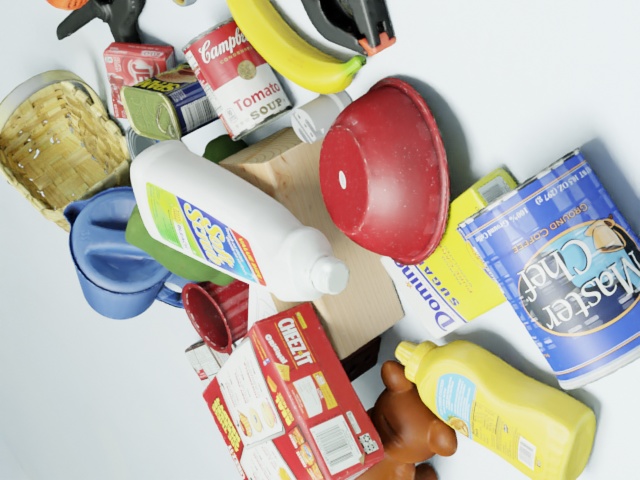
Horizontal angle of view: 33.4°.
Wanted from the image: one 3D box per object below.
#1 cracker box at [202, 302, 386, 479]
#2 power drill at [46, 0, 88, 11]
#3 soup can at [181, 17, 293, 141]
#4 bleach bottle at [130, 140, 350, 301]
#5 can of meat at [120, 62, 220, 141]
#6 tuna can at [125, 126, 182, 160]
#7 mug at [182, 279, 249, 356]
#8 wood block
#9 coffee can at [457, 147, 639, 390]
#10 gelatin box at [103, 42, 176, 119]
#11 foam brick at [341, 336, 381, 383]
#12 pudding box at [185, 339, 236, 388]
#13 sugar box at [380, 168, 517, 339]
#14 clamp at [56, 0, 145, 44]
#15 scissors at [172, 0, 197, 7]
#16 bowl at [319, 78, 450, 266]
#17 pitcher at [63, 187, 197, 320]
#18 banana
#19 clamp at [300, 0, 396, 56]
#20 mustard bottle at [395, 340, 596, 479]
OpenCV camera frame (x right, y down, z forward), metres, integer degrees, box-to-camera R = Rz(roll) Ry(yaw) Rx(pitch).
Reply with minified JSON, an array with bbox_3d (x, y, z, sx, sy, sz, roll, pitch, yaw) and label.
[{"bbox_3d":[-0.031,0.178,1.047,0.164,0.072,0.214,62,152,16],"label":"cracker box"},{"bbox_3d":[-0.142,-0.274,0.894,0.057,0.187,0.185,60,152,1],"label":"power drill"},{"bbox_3d":[-0.079,-0.154,1.025,0.102,0.068,0.069,61,150,-4],"label":"soup can"},{"bbox_3d":[-0.070,-0.012,0.964,0.251,0.068,0.102,24,135,43],"label":"bleach bottle"},{"bbox_3d":[-0.145,-0.146,1.116,0.102,0.083,0.057,18,131,49],"label":"can of meat"},{"bbox_3d":[-0.195,-0.105,1.277,0.086,0.033,0.086,37,144,33],"label":"tuna can"},{"bbox_3d":[-0.099,0.084,1.253,0.093,0.081,0.117,15,129,50],"label":"mug"},{"bbox_3d":[-0.007,0.001,1.034,0.090,0.090,0.206,5,121,55],"label":"wood block"},{"bbox_3d":[0.178,0.020,0.759,0.140,0.102,0.103,57,150,4],"label":"coffee can"},{"bbox_3d":[-0.197,-0.175,1.187,0.073,0.030,0.089,8,132,11],"label":"gelatin box"},{"bbox_3d":[0.018,0.119,1.115,0.051,0.078,0.053,41,148,28],"label":"foam brick"},{"bbox_3d":[-0.127,0.181,1.429,0.113,0.039,0.090,58,150,-2],"label":"pudding box"},{"bbox_3d":[0.123,0.017,0.898,0.093,0.048,0.176,56,149,6],"label":"sugar box"},{"bbox_3d":[-0.228,-0.253,1.192,0.164,0.036,0.210,42,144,12],"label":"clamp"},{"bbox_3d":[-0.180,-0.327,1.075,0.202,0.016,0.096,56,148,6],"label":"scissors"},{"bbox_3d":[0.043,-0.053,0.897,0.162,0.055,0.162,35,129,57],"label":"bowl"},{"bbox_3d":[-0.243,0.035,1.367,0.243,0.144,0.149,128,127,-71],"label":"pitcher"},{"bbox_3d":[-0.031,-0.187,0.961,0.198,0.037,0.070,42,128,25],"label":"banana"},{"bbox_3d":[-0.006,-0.218,0.886,0.171,0.039,0.120,58,151,1],"label":"clamp"},{"bbox_3d":[0.146,0.141,0.942,0.192,0.058,0.096,29,144,32],"label":"mustard bottle"}]
